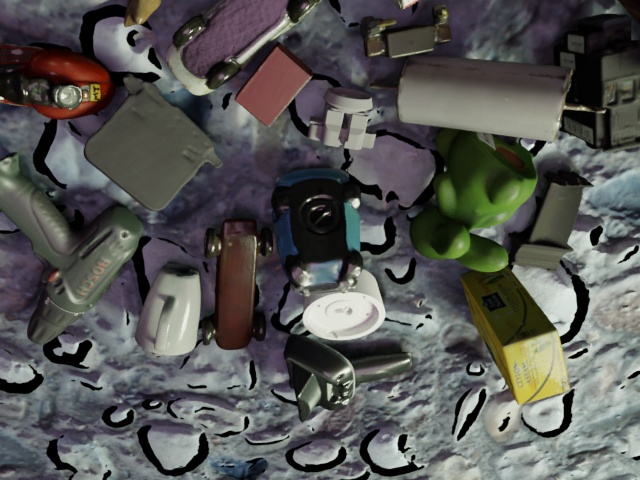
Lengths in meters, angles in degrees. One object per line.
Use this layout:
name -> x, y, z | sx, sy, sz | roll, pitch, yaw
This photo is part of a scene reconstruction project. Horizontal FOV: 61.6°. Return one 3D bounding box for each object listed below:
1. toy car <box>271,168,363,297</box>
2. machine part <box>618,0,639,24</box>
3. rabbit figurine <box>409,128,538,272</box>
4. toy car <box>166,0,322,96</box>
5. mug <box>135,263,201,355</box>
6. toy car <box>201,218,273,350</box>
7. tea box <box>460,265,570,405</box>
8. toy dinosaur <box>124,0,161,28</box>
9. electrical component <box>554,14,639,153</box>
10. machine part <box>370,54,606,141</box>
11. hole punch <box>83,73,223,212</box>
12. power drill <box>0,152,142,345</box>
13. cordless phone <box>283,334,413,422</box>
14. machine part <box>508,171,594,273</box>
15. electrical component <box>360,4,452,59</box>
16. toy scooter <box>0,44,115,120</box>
toy car -> -0.001, -0.002, 0.661 | 0.109, 0.161, 0.103 | -7, 159, -5
machine part -> 0.395, -0.299, 0.515 | 0.201, 0.087, 0.201 | 22, 117, -32
rabbit figurine -> 0.178, -0.032, 0.646 | 0.121, 0.159, 0.170 | 19, 128, -21
toy car -> -0.080, -0.238, 0.581 | 0.202, 0.056, 0.073 | -36, 104, 13
mug -> -0.198, 0.090, 0.705 | 0.081, 0.109, 0.107 | 13, 101, -2
toy car -> -0.113, 0.060, 0.717 | 0.089, 0.053, 0.201 | -1, 116, -14
tea box -> 0.244, 0.113, 0.689 | 0.068, 0.170, 0.098 | -20, 112, 5
toy dinosaur -> -0.136, -0.412, 0.426 | 0.199, 0.105, 0.470 | 16, 102, 33
electrical component -> 0.309, -0.174, 0.589 | 0.058, 0.115, 0.134 | -13, 116, 2
machine part -> 0.174, -0.155, 0.579 | 0.243, 0.079, 0.079 | 12, 116, 20
hole punch -> -0.201, -0.104, 0.632 | 0.142, 0.092, 0.116 | 43, 76, -16
power drill -> -0.357, 0.010, 0.673 | 0.232, 0.086, 0.207 | -38, 106, 13
cordless phone -> 0.047, 0.176, 0.747 | 0.184, 0.089, 0.146 | -11, 145, -6
machine part -> 0.300, -0.022, 0.702 | 0.084, 0.039, 0.138 | 13, 115, -2
electrical component -> 0.094, -0.224, 0.579 | 0.102, 0.078, 0.045 | -9, 116, 2
toy scooter -> -0.320, -0.165, 0.563 | 0.184, 0.135, 0.075 | 8, 113, -7
